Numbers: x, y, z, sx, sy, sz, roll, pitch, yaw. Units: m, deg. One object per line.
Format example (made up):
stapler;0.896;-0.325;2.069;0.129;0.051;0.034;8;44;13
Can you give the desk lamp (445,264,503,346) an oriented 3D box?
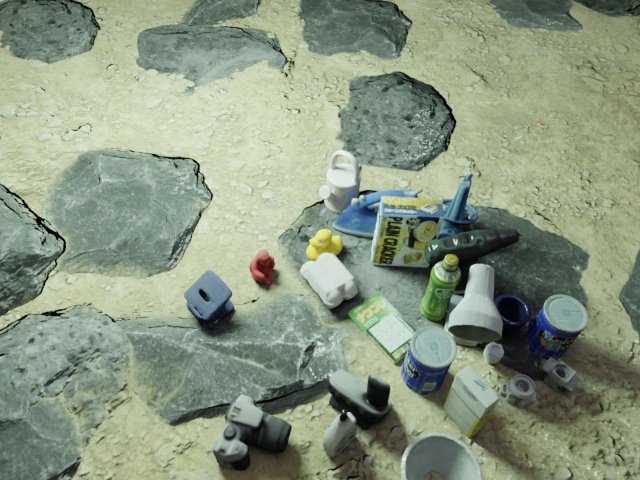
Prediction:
desk lamp;0.362;0.169;1.363;0.118;0.213;0.203;11;51;6

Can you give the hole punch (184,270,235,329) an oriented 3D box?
hole punch;-0.275;0.146;1.417;0.101;0.091;0.108;-34;60;-27

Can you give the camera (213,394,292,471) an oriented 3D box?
camera;-0.137;0.410;1.207;0.136;0.101;0.143;16;52;9

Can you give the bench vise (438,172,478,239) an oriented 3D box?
bench vise;0.376;-0.062;1.547;0.121;0.220;0.207;4;51;0

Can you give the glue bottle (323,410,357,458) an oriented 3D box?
glue bottle;0.045;0.391;1.188;0.078;0.173;0.037;-32;59;-26

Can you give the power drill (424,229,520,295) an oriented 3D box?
power drill;0.373;0.051;1.463;0.230;0.208;0.075;-5;51;-8

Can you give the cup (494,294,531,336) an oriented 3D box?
cup;0.453;0.193;1.426;0.117;0.095;0.092;16;52;9

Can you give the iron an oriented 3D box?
iron;0.166;-0.088;1.604;0.258;0.141;0.118;-5;51;-8

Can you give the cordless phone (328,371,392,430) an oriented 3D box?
cordless phone;0.091;0.317;1.242;0.147;0.185;0.094;27;54;17

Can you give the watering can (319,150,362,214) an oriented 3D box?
watering can;0.065;-0.168;1.628;0.100;0.194;0.173;14;51;8

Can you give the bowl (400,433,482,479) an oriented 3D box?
bowl;0.244;0.492;1.183;0.167;0.075;0.167;2;51;-2

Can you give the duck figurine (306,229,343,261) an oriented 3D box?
duck figurine;0.014;0.006;1.554;0.105;0.086;0.077;-19;55;-18

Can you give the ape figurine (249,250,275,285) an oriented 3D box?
ape figurine;-0.149;0.062;1.493;0.076;0.092;0.078;37;58;24

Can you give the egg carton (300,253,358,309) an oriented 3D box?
egg carton;0.025;0.104;1.486;0.107;0.069;0.150;-28;58;-24
